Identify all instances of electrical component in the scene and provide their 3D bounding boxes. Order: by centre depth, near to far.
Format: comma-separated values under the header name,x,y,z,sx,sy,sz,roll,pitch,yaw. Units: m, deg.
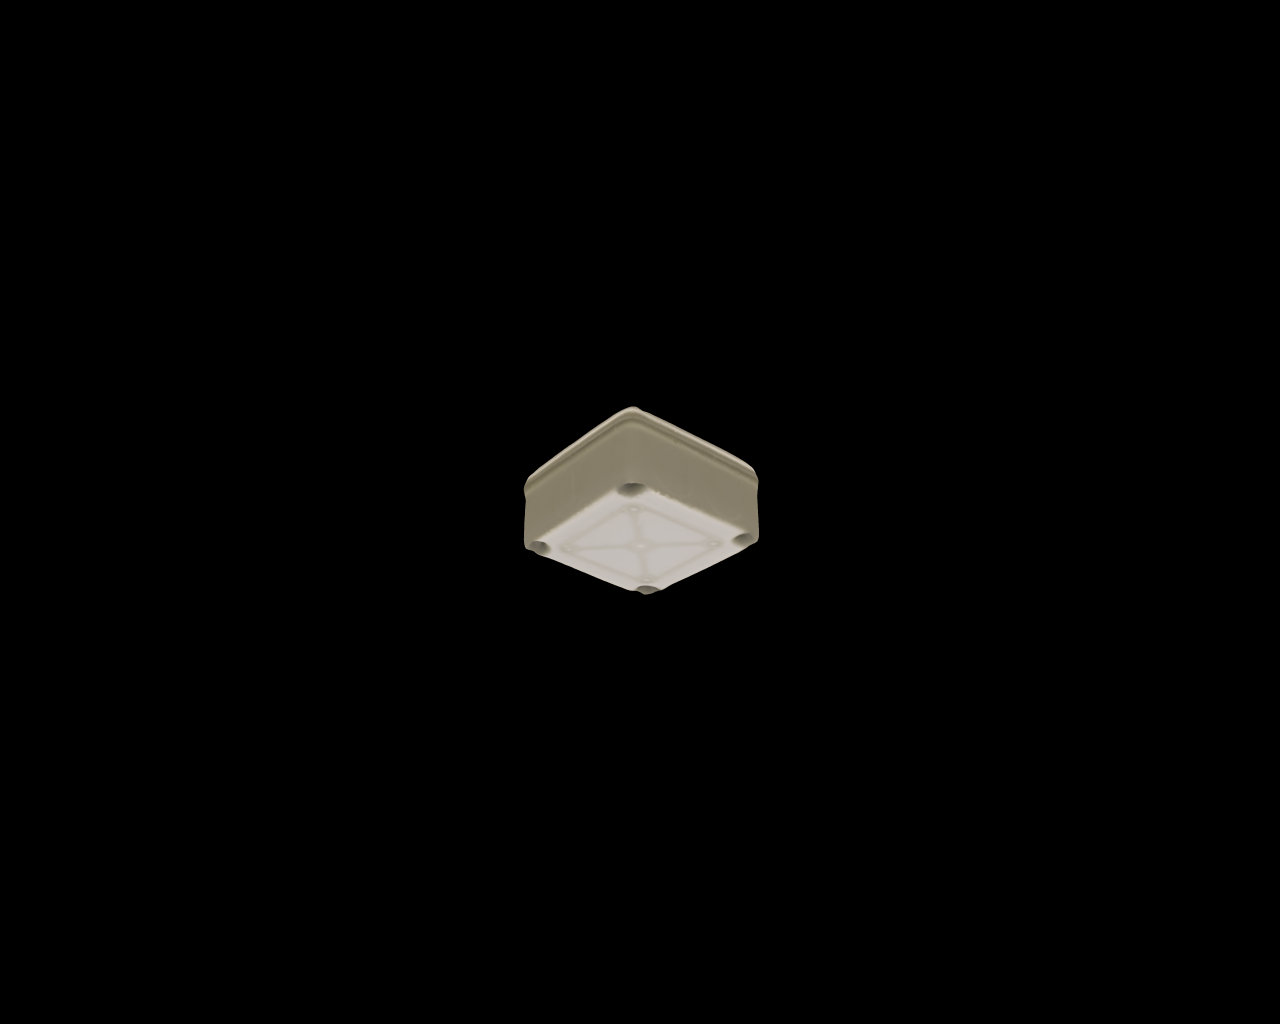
name,x,y,z,sx,sy,sz,roll,pitch,yaw
electrical component,0.001,-0.003,0.650,0.109,0.056,0.108,24,-38,-34
